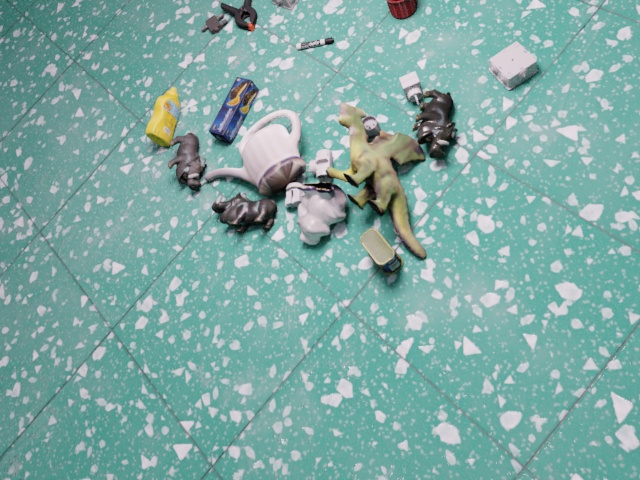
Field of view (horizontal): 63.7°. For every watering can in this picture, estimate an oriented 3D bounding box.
[{"bbox_3d":[-0.174,-0.214,1.458,0.344,0.103,0.228,-38,60,18],"label":"watering can"}]

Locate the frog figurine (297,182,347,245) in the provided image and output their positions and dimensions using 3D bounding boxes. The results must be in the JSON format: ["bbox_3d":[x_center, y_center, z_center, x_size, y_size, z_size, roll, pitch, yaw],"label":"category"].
[{"bbox_3d":[0.004,-0.067,1.340,0.137,0.124,0.157,6,108,22],"label":"frog figurine"}]

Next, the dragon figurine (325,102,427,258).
[{"bbox_3d":[0.175,-0.172,1.280,0.410,0.121,0.246,45,71,-3],"label":"dragon figurine"}]
